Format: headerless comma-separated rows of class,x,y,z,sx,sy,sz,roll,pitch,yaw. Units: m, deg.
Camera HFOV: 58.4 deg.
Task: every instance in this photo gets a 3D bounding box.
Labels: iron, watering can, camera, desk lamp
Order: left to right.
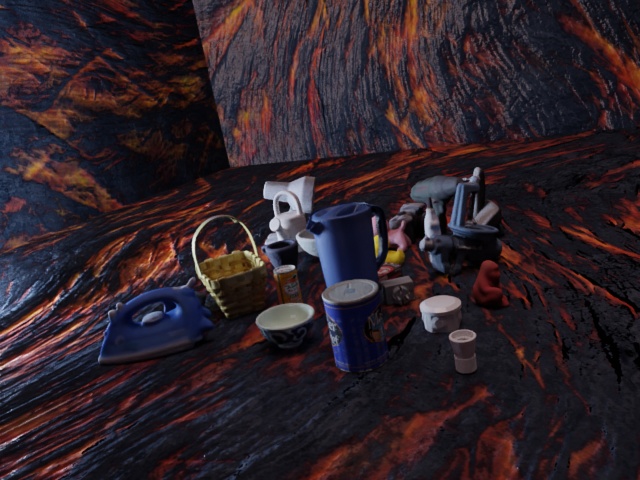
iron,-0.371,0.175,1.257,0.258,0.141,0.118,-14,16,-13
watering can,-0.095,-0.059,1.788,0.101,0.194,0.173,-9,16,7
desk lamp,-0.097,-0.100,1.898,0.203,0.214,0.118,-9,16,6
camera,0.294,-0.055,1.692,0.136,0.101,0.143,2,20,38

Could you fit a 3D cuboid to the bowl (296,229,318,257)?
bowl,0.016,0.006,1.712,0.167,0.075,0.167,-10,16,3

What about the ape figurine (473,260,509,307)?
ape figurine,0.352,0.087,1.181,0.075,0.092,0.078,1,20,35

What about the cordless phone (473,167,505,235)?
cordless phone,0.454,-0.106,1.610,0.094,0.185,0.147,-11,16,1

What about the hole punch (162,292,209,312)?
hole punch,-0.344,0.151,1.417,0.108,0.091,0.101,-3,18,25

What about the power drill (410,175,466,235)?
power drill,0.329,-0.077,1.550,0.076,0.208,0.229,-17,17,-20

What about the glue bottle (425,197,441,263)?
glue bottle,0.289,-0.025,1.462,0.037,0.173,0.078,-10,16,2

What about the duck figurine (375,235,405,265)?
duck figurine,0.170,0.028,1.516,0.104,0.086,0.078,-3,18,27

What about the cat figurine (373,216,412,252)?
cat figurine,0.188,-0.027,1.633,0.127,0.118,0.067,-4,18,23

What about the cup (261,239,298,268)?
cup,-0.109,0.055,1.586,0.117,0.095,0.092,0,19,33

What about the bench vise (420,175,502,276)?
bench vise,0.341,-0.034,1.372,0.208,0.220,0.121,-21,19,-33
